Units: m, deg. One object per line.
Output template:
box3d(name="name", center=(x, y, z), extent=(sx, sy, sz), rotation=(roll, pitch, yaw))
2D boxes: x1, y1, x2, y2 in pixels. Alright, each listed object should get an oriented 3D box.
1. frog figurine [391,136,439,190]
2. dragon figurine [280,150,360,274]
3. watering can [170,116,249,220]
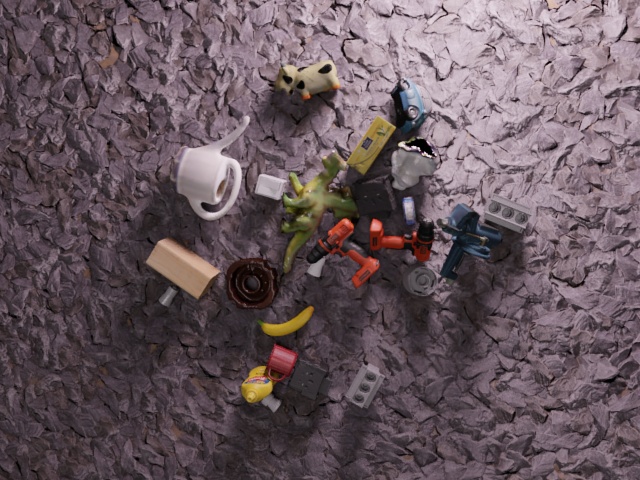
box3d(name="frog figurine", center=(0.279, -0.223, 1.540), extent=(0.155, 0.137, 0.126), rotation=(101, 179, -45))
box3d(name="dragon figurine", center=(0.005, -0.080, 1.589), extent=(0.243, 0.403, 0.124), rotation=(3, 21, 1))
box3d(name="watering can", center=(-0.345, -0.238, 1.613), extent=(0.104, 0.225, 0.345), rotation=(-33, -41, -79))
